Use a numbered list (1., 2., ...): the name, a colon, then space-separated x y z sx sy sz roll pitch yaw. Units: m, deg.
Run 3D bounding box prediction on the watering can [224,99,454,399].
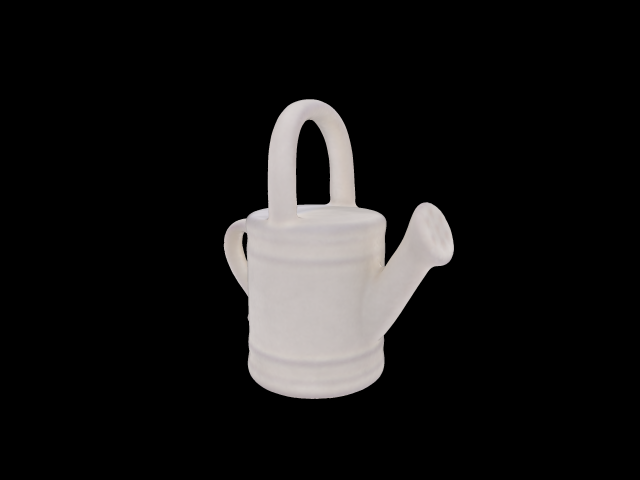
1. watering can: 0.005 0.001 0.402 0.172 0.194 0.101 2 12 11
